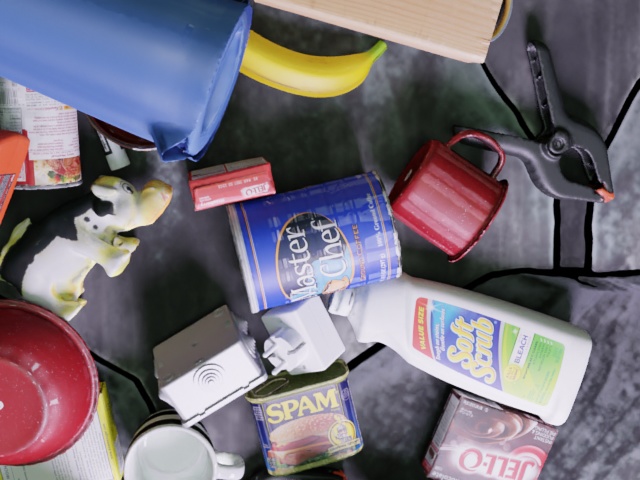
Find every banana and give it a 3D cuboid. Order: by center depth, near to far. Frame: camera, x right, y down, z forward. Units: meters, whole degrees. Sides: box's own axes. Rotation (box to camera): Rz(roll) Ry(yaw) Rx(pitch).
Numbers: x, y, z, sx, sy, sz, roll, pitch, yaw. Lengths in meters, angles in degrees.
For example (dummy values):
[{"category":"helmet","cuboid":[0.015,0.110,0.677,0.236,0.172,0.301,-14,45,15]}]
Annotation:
[{"category":"banana","cuboid":[-0.038,-0.172,0.977,0.197,0.037,0.069,14,68,-12]}]

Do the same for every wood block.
[{"category":"wood block","cuboid":[0.052,-0.227,0.939,0.206,0.090,0.091,16,99,-4]}]

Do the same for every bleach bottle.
[{"category":"bleach bottle","cuboid":[0.127,0.097,1.030,0.250,0.068,0.102,16,98,-7]}]

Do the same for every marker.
[{"category":"marker","cuboid":[-0.204,-0.122,0.971,0.020,0.020,0.121,-21,102,-3]}]

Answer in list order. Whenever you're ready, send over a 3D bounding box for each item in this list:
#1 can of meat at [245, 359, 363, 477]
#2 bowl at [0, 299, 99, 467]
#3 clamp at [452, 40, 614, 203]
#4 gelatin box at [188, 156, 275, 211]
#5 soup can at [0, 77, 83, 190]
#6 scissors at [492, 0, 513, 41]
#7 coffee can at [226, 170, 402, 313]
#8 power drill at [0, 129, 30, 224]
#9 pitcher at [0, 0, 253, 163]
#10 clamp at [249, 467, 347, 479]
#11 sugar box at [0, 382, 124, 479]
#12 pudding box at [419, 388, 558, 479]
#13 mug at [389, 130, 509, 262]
[{"category":"can of meat","cuboid":[-0.014,0.171,1.028,0.102,0.057,0.084,-14,103,-4]},{"category":"bowl","cuboid":[-0.278,0.136,0.933,0.162,0.055,0.162,0,105,0]},{"category":"clamp","cuboid":[0.209,-0.090,1.019,0.120,0.039,0.171,-38,102,4]},{"category":"gelatin box","cuboid":[-0.080,-0.051,0.963,0.073,0.089,0.030,-13,101,-5]},{"category":"soup can","cuboid":[-0.248,-0.099,0.945,0.068,0.068,0.102,-3,100,-7]},{"category":"scissors","cuboid":[0.142,-0.285,0.988,0.096,0.016,0.202,-1,99,-6]},{"category":"coffee can","cuboid":[-0.006,0.001,0.975,0.140,0.103,0.103,-13,101,-5]},{"category":"power drill","cuboid":[-0.344,-0.095,0.910,0.188,0.057,0.184,27,105,13]},{"category":"pitcher","cuboid":[-0.180,-0.173,0.861,0.243,0.149,0.145,21,109,0]},{"category":"clamp","cuboid":[-0.065,0.291,1.051,0.210,0.036,0.164,-20,103,-6]},{"category":"sugar box","cuboid":[-0.281,0.198,1.005,0.176,0.048,0.093,-10,101,-1]},{"category":"pudding box","cuboid":[0.168,0.207,1.064,0.113,0.039,0.090,21,96,-11]},{"category":"mug","cuboid":[0.122,-0.049,0.988,0.081,0.093,0.117,34,106,-7]}]
